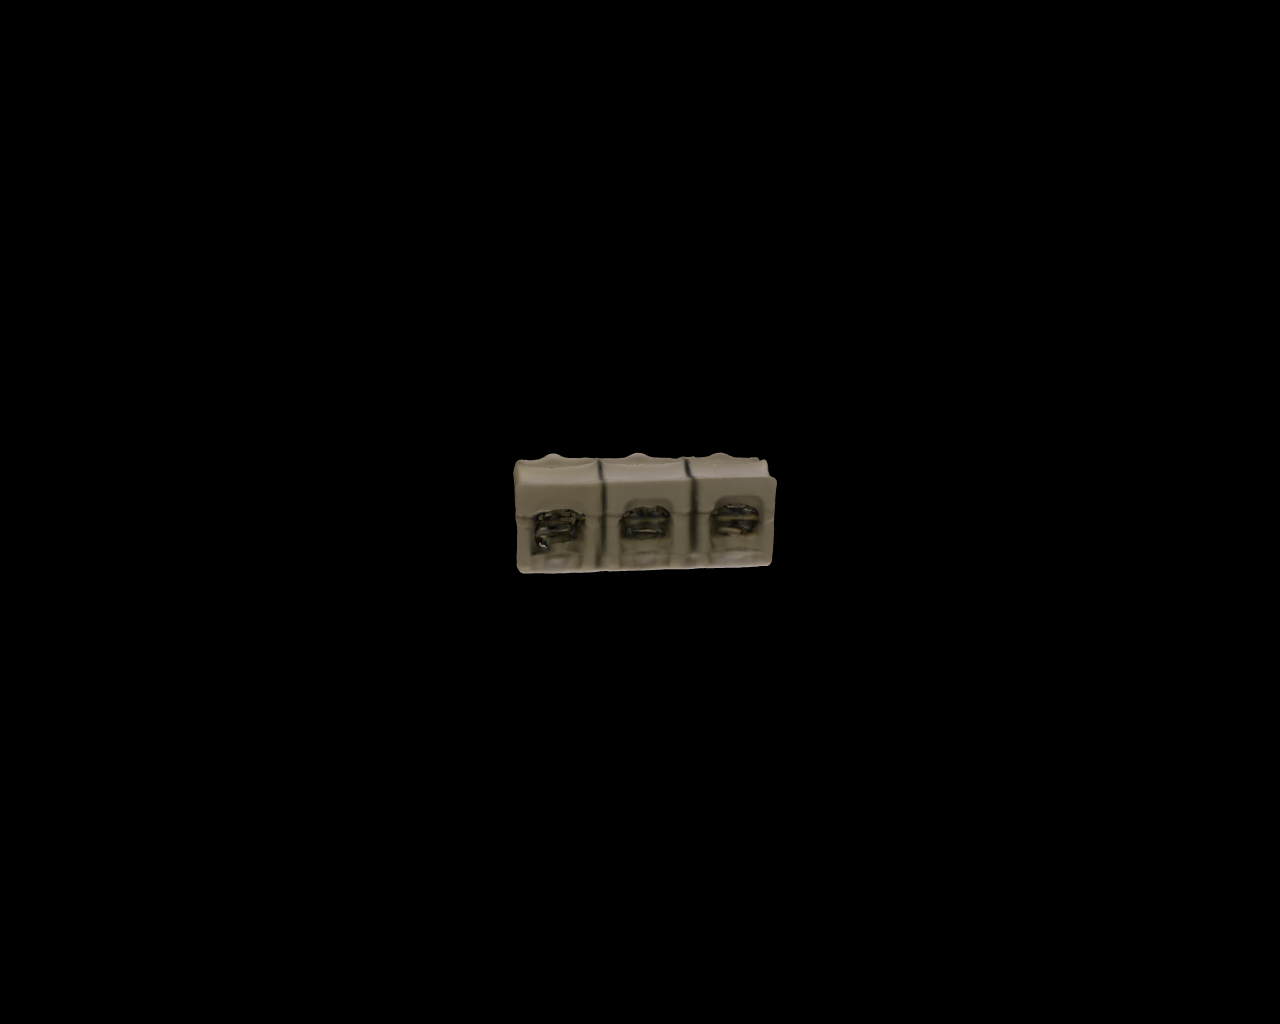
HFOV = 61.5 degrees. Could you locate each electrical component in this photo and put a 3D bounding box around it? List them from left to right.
[{"bbox_3d":[0.001,-0.003,0.650,0.150,0.061,0.089,-1,8,-5],"label":"electrical component"}]
